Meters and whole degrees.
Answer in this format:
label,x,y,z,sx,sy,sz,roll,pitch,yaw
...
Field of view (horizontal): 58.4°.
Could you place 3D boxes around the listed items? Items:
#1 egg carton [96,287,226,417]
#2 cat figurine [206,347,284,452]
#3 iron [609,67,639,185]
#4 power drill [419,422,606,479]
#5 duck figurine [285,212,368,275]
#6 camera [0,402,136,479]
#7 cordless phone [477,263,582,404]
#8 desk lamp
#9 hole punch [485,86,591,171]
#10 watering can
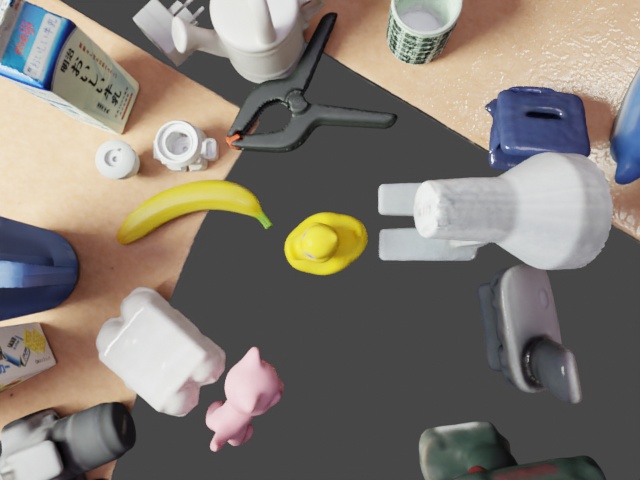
label,x,y,z,sx,sy,sz,roll,pitch,yaw
egg carton,-0.193,0.136,0.692,0.150,0.069,0.107,39,88,3
cat figurine,-0.088,0.187,0.662,0.067,0.118,0.128,33,88,4
iron,0.440,-0.179,0.660,0.118,0.141,0.258,18,87,3
power drill,0.166,0.259,0.606,0.229,0.208,0.076,-9,86,1
duck figurine,0.006,0.002,0.687,0.104,0.086,0.077,-14,86,1
camera,-0.289,0.260,0.671,0.137,0.101,0.143,-23,86,0
cordless phone,0.243,0.099,0.626,0.094,0.185,0.148,-12,86,1
desk lamp,0.171,-0.025,0.621,0.203,0.213,0.118,-2,86,2
hole punch,0.259,-0.136,0.687,0.108,0.091,0.101,4,87,2
watering can,-0.079,-0.253,0.651,0.173,0.194,0.101,-42,86,-1
